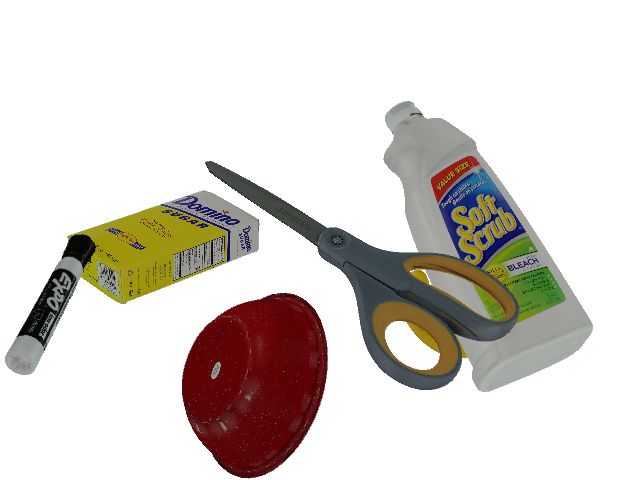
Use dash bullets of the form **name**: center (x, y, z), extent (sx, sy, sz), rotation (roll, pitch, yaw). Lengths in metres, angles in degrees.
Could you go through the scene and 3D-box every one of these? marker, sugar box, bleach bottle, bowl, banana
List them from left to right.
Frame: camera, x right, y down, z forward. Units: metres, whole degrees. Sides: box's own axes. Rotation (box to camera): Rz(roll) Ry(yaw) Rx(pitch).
- **marker**: center (-0.168, 0.036, 0.674), extent (0.020, 0.020, 0.121), rotation (0, 38, 11)
- **sugar box**: center (-0.157, 0.002, 1.088), extent (0.175, 0.048, 0.093), rotation (-25, 40, -38)
- **bowl**: center (-0.068, 0.114, 0.894), extent (0.055, 0.162, 0.162), rotation (23, -15, -37)
- **banana**: center (0.127, 0.085, 1.205), extent (0.069, 0.037, 0.198), rotation (4, 23, -26)
- **bleach bottle**: center (0.114, -0.008, 0.869), extent (0.102, 0.251, 0.068), rotation (-19, -26, -18)

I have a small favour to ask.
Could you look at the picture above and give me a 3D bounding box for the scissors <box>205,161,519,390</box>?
- **scissors**: center (0.008, 0.019, 0.588), extent (0.202, 0.096, 0.016), rotation (20, -40, 10)
